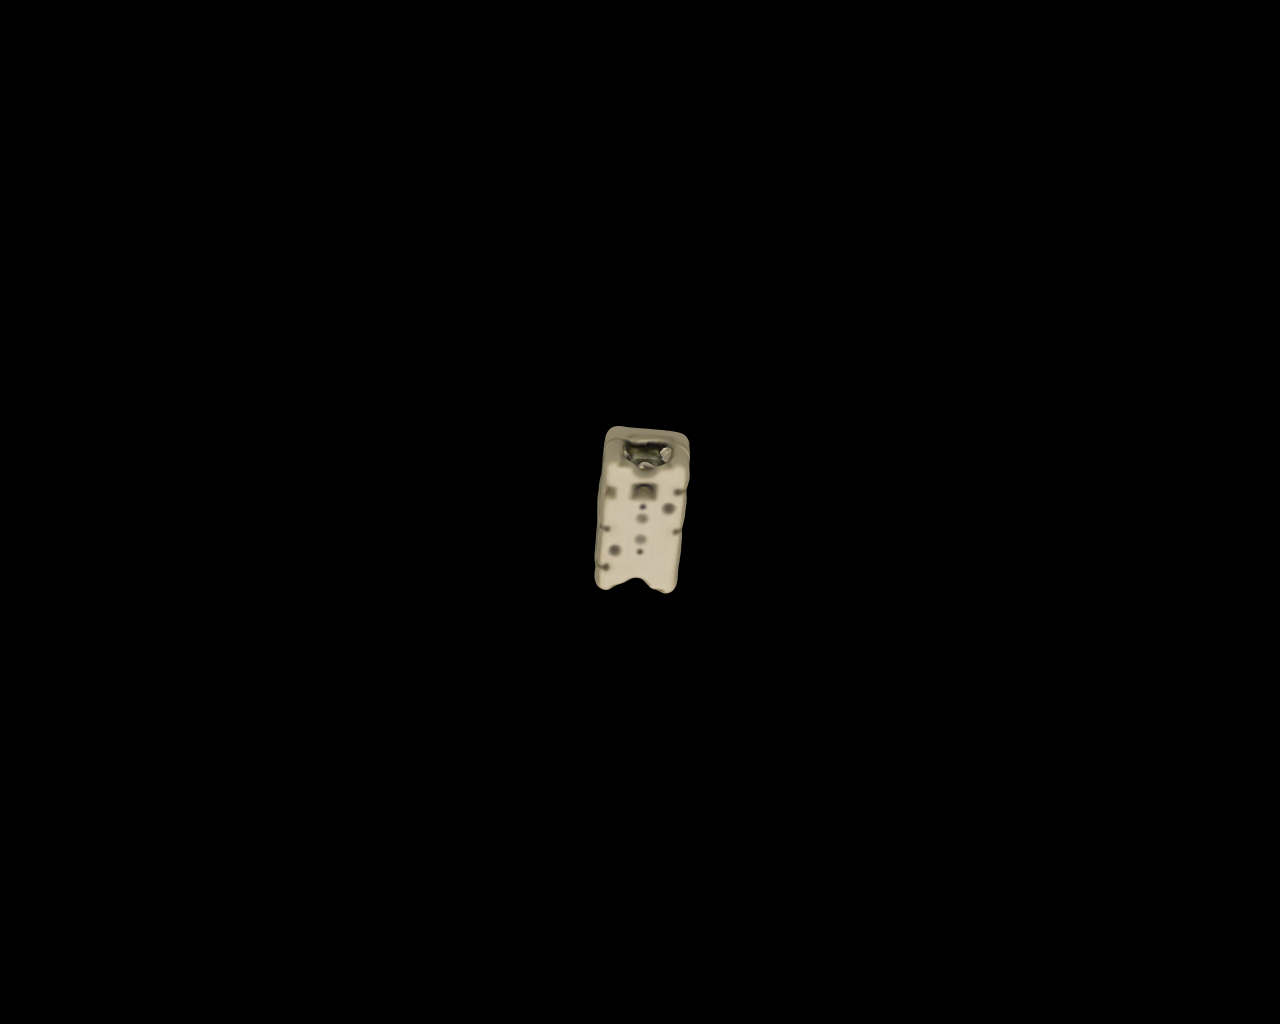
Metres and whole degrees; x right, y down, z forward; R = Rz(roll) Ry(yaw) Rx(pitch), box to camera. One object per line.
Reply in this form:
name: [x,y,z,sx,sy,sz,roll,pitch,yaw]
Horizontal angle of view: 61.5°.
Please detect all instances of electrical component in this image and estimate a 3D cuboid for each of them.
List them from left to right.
electrical component: [0.001,-0.003,0.650,0.050,0.089,0.056,4,28,-2]
